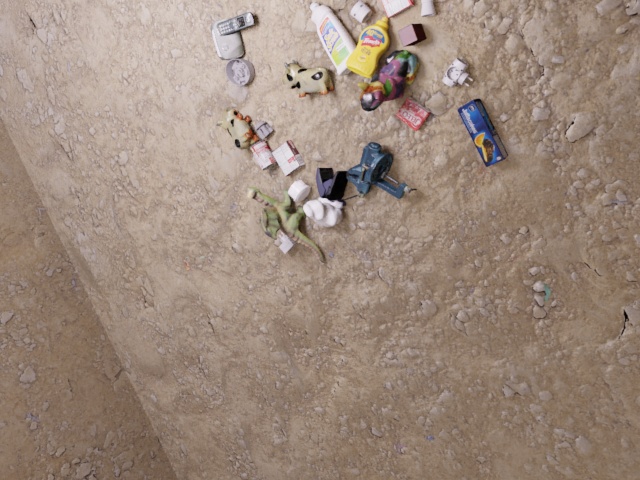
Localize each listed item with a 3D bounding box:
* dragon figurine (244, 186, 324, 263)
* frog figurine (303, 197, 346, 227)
[{"bbox_3d":[-0.147,-0.055,1.969,0.120,0.245,0.412,-42,81,32],"label":"dragon figurine"},{"bbox_3d":[0.006,-0.096,1.899,0.138,0.162,0.120,32,124,18],"label":"frog figurine"}]
